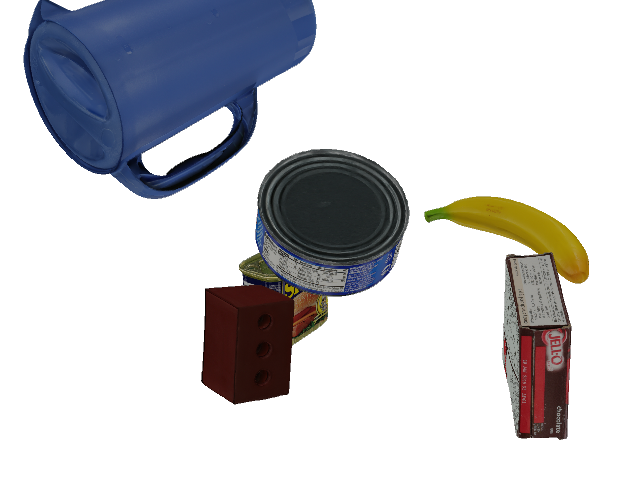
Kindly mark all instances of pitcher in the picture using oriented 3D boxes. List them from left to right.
[{"bbox_3d":[-0.116,-0.153,0.922,0.145,0.149,0.242,31,47,33],"label":"pitcher"}]

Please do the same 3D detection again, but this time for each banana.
[{"bbox_3d":[0.193,-0.006,1.035,0.069,0.037,0.198,-39,38,-24],"label":"banana"}]

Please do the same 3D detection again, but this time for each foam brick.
[{"bbox_3d":[-0.056,0.078,0.820,0.052,0.078,0.051,-5,14,-34],"label":"foam brick"}]

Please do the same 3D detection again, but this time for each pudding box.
[{"bbox_3d":[0.152,0.072,0.753,0.039,0.090,0.113,-1,25,4],"label":"pudding box"}]

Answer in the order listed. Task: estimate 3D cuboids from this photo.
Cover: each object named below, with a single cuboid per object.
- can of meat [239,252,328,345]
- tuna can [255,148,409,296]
[{"bbox_3d":[-0.034,0.054,1.089,0.058,0.084,0.101,15,28,33],"label":"can of meat"},{"bbox_3d":[0.006,-0.010,0.609,0.086,0.086,0.034,0,-40,-8],"label":"tuna can"}]
